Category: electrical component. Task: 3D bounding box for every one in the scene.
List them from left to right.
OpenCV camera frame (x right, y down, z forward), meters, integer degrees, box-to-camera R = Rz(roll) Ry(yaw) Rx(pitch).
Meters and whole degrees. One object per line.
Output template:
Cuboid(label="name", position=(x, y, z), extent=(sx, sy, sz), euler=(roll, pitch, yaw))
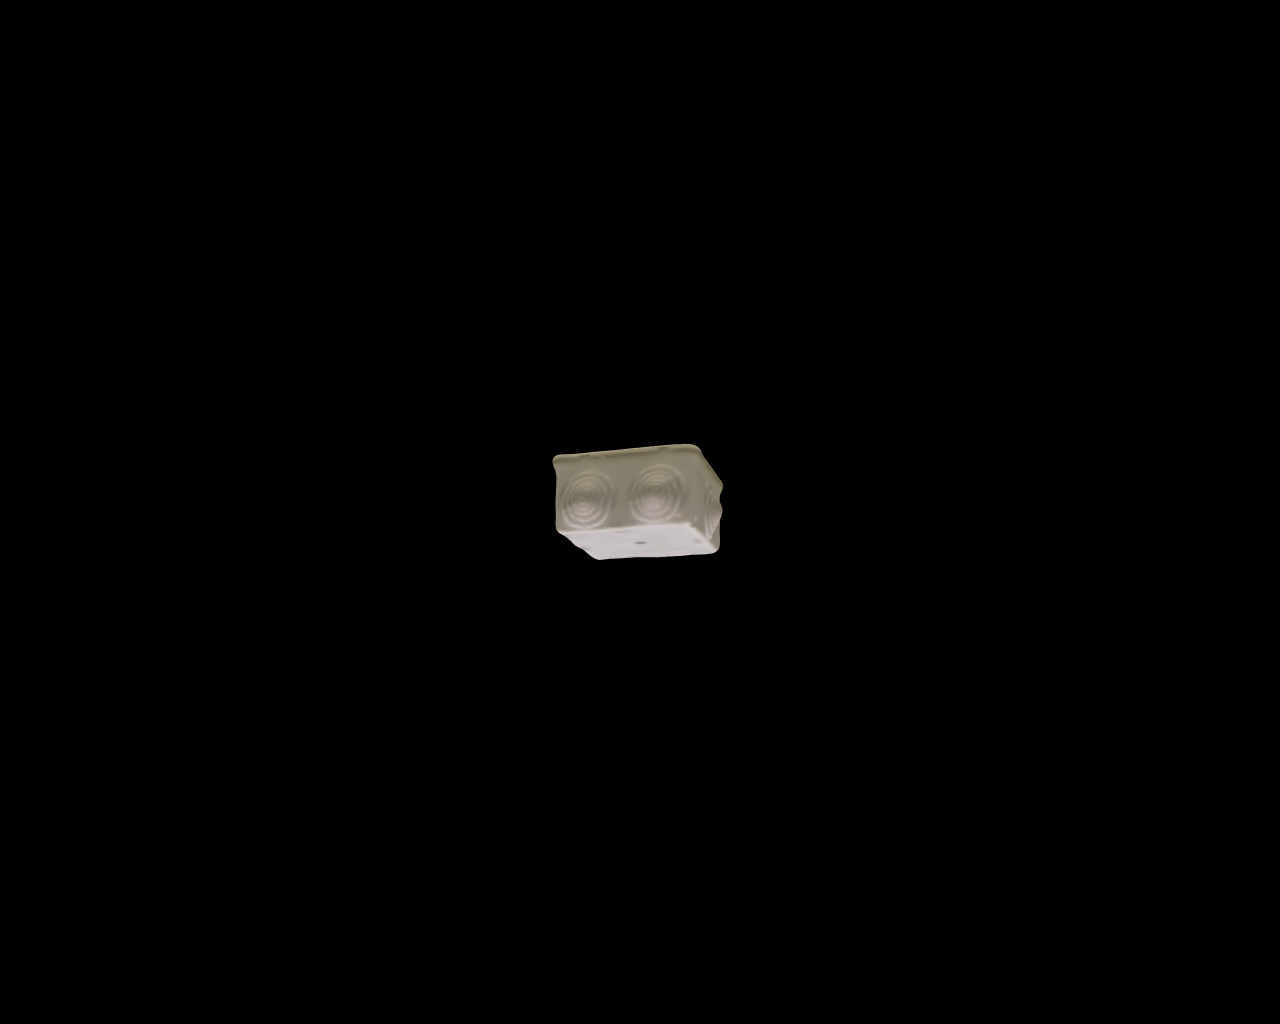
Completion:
Cuboid(label="electrical component", position=(0.001, -0.003, 0.650), extent=(0.100, 0.048, 0.099), euler=(-4, -15, 14))
